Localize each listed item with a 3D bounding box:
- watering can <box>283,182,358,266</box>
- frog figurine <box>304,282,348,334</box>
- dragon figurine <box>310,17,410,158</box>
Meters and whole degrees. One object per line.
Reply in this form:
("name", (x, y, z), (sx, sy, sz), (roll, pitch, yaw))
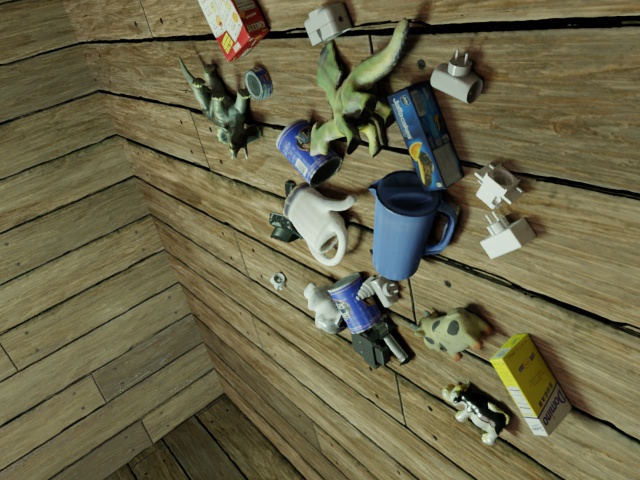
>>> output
("watering can", (0.004, -0.069, 1.368), (0.227, 0.105, 0.339), (48, 150, 22))
("frog figurine", (0.021, 0.203, 1.556), (0.160, 0.139, 0.120), (18, 163, 26))
("dragon figurine", (0.055, -0.319, 1.073), (0.247, 0.123, 0.400), (53, 143, 29))
